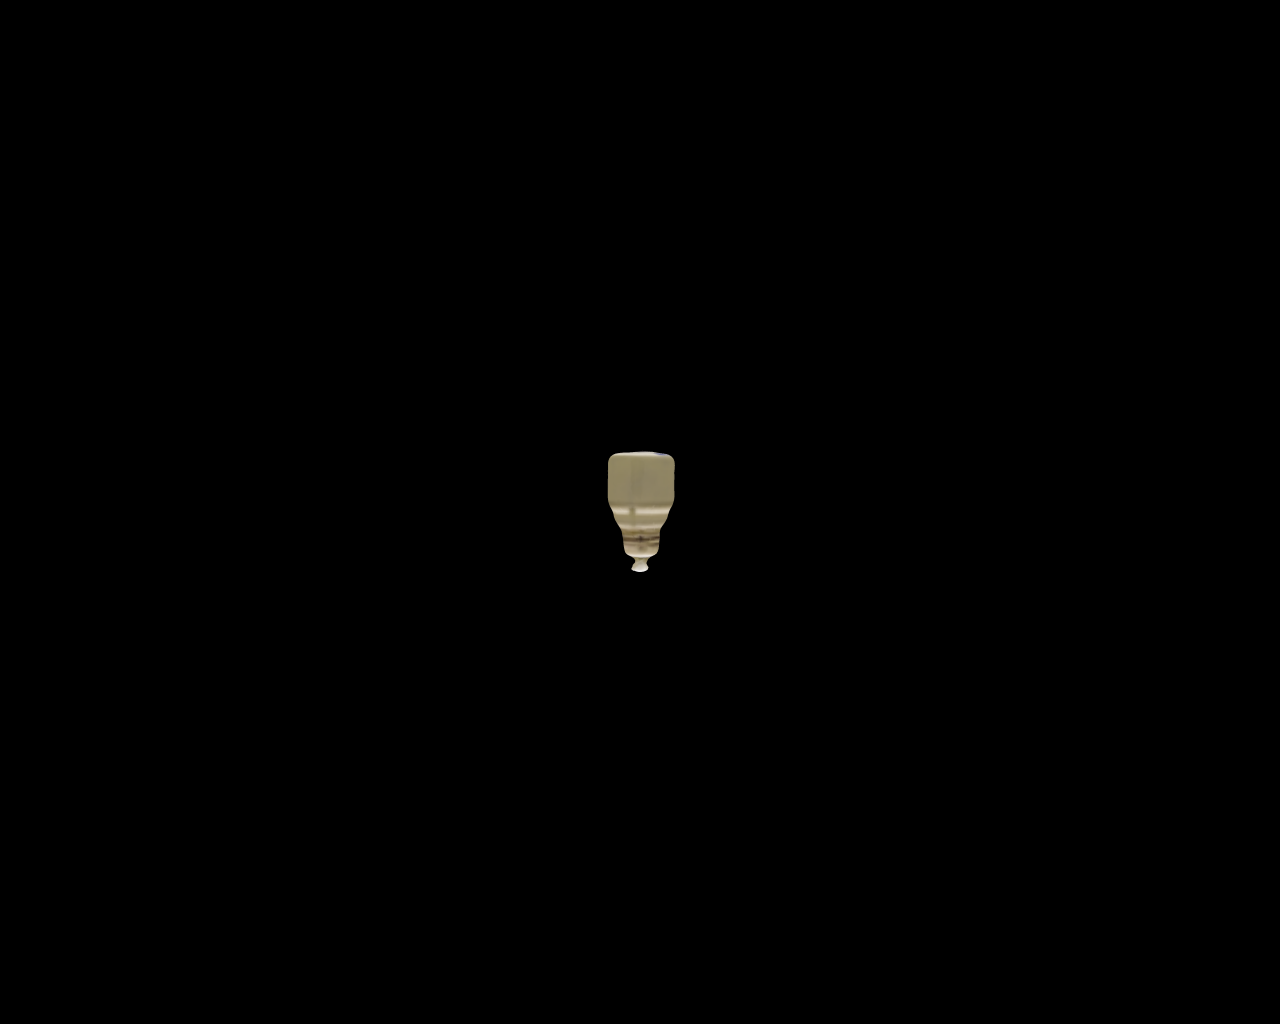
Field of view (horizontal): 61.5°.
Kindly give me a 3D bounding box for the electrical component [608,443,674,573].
[{"bbox_3d":[0.001,-0.003,0.650,0.040,0.078,0.040,0,2,0],"label":"electrical component"}]
